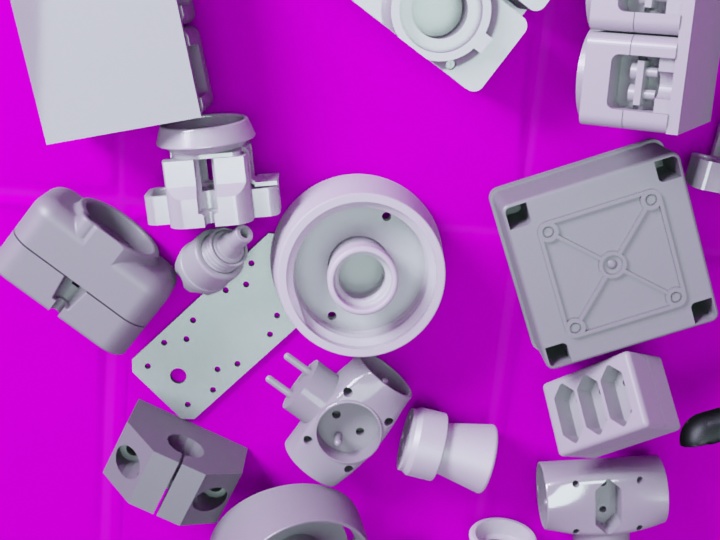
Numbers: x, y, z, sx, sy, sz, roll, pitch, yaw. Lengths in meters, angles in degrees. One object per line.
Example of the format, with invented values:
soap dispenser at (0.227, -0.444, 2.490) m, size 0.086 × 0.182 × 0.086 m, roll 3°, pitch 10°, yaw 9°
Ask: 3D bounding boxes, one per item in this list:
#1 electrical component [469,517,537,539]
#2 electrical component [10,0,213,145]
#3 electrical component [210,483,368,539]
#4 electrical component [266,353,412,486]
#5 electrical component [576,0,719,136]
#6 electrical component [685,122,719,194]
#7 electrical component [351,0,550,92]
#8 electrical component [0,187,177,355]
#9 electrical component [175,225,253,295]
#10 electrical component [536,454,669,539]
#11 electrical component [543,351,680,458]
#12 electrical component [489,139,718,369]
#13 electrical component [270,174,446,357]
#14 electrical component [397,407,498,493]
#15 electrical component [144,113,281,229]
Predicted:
electrical component at (0.091, 0.203, 0.712) m, size 0.044 × 0.044 × 0.065 m, roll 3°, pitch 109°, yaw -1°
electrical component at (-0.143, -0.155, 0.602) m, size 0.089 × 0.061 × 0.150 m, roll -10°, pitch 105°, yaw 2°
electrical component at (-0.042, 0.181, 0.682) m, size 0.099 × 0.064 × 0.099 m, roll -8°, pitch 117°, yaw -17°
electrical component at (-0.022, 0.083, 0.676) m, size 0.079 × 0.044 × 0.077 m, roll 37°, pitch 101°, yaw -10°
electrical component at (0.161, -0.155, 0.586) m, size 0.062 × 0.089 × 0.150 m, roll 11°, pitch 107°, yaw 27°
electrical component at (0.238, -0.071, 0.632) m, size 0.078 × 0.058 × 0.057 m, roll 10°, pitch 107°, yaw -3°
electrical component at (0.021, -0.196, 0.594) m, size 0.186 × 0.060 × 0.105 m, roll 36°, pitch 102°, yaw -9°
electrical component at (-0.161, -0.003, 0.646) m, size 0.095 × 0.053 × 0.059 m, roll 38°, pitch 101°, yaw -10°
electrical component at (-0.084, -0.009, 0.643) m, size 0.035 × 0.035 × 0.061 m, roll 44°, pitch 138°, yaw -11°
electrical component at (0.157, 0.160, 0.699) m, size 0.077 × 0.043 × 0.079 m, roll -3°, pitch 104°, yaw 0°
electrical component at (0.167, 0.086, 0.671) m, size 0.066 × 0.077 × 0.047 m, roll -29°, pitch 61°, yaw 39°
electrical component at (0.145, -0.010, 0.647) m, size 0.109 × 0.056 × 0.108 m, roll -17°, pitch 104°, yaw 4°
electrical component at (0.000, 0.000, 0.642) m, size 0.108 × 0.060 × 0.108 m, roll -1°, pitch 103°, yaw -4°
electrical component at (0.055, 0.114, 0.685) m, size 0.055 × 0.045 × 0.045 m, roll 15°, pitch 104°, yaw -4°
electrical component at (-0.088, -0.059, 0.631) m, size 0.078 × 0.058 × 0.057 m, roll -4°, pitch 108°, yaw 1°
